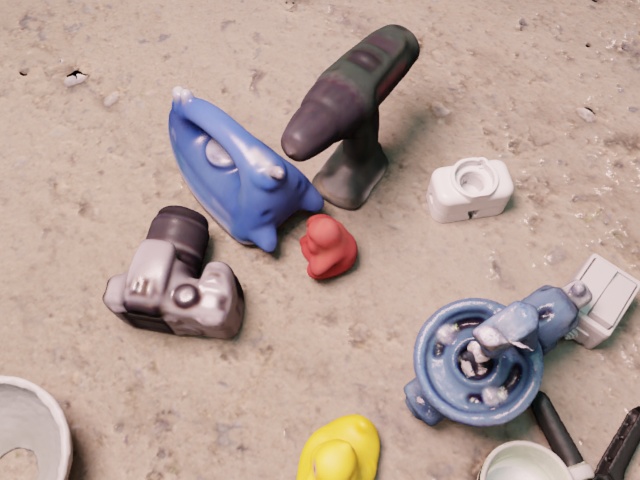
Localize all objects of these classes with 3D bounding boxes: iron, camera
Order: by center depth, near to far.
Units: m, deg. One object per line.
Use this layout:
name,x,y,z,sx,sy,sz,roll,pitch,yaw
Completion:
camera,-0.155,0.030,0.642,0.143,0.101,0.137,8,64,5
iron,-0.117,-0.111,0.688,0.257,0.141,0.119,42,71,19

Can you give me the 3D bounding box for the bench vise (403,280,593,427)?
bench vise,0.174,0.083,0.547,0.121,0.220,0.208,37,70,17

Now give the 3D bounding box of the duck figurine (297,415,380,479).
duck figurine,0.018,0.216,0.558,0.077,0.086,0.105,34,69,16

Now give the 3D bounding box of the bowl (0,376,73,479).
bowl,-0.317,0.224,0.565,0.167,0.075,0.167,0,64,1

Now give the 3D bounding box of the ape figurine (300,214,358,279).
ape figurine,0.006,0.002,0.659,0.076,0.092,0.078,17,65,9

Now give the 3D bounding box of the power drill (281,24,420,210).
power drill,0.035,-0.127,0.657,0.075,0.208,0.230,28,68,14
